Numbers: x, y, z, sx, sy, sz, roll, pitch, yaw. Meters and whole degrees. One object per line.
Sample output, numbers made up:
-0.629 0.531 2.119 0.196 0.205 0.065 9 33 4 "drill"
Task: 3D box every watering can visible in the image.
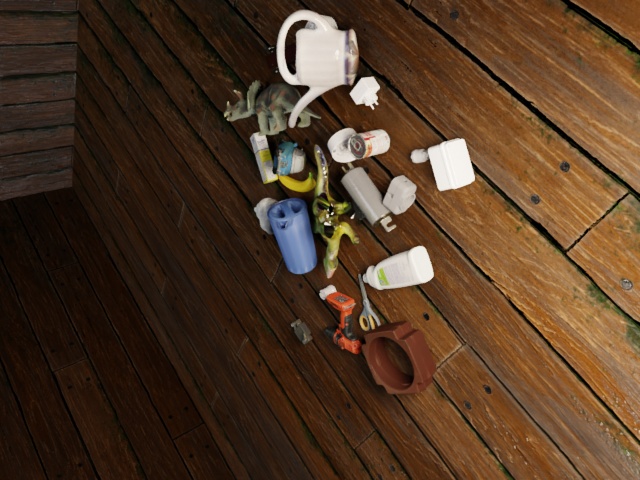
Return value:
-0.005 -0.468 1.441 0.224 0.106 0.339 2 132 4 "watering can"

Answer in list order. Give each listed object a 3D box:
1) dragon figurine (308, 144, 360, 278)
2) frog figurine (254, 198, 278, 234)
0.005 -0.082 1.637 0.241 0.123 0.411 -16 87 66 "dragon figurine"
-0.192 -0.093 1.866 0.160 0.125 0.134 19 139 32 "frog figurine"
